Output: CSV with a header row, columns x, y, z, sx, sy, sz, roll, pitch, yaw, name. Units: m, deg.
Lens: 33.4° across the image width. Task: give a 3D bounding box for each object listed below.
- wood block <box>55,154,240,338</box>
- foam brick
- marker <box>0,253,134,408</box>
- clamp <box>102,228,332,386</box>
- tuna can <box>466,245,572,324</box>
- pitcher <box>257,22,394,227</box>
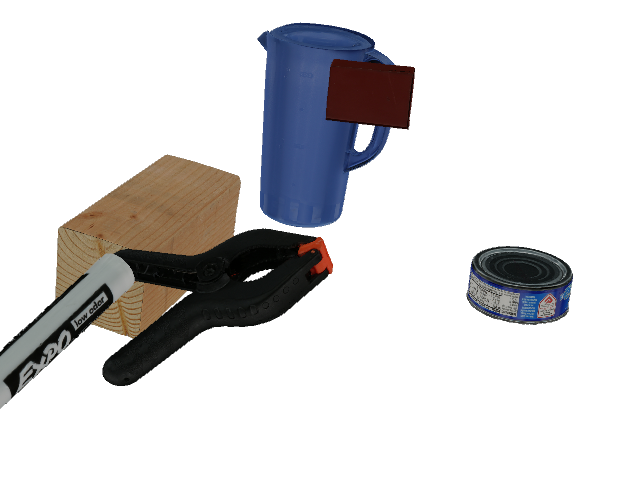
x,y,z,sx,sy,sz,roll,pitch,yaw,name
-0.162,-0.001,1.037,0.090,0.091,0.205,17,27,13,wood block
0.046,-0.134,0.977,0.078,0.051,0.053,7,17,5,foam brick
-0.122,0.048,0.443,0.020,0.020,0.121,0,35,40,marker
-0.077,0.041,0.739,0.172,0.120,0.039,-12,-40,15,clamp
0.167,0.036,0.894,0.086,0.034,0.086,3,23,-1,tuna can
-0.003,-0.141,1.335,0.144,0.243,0.149,-3,25,-22,pitcher
